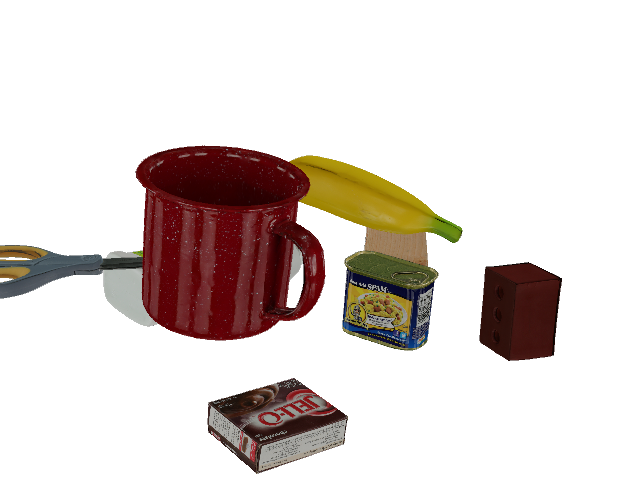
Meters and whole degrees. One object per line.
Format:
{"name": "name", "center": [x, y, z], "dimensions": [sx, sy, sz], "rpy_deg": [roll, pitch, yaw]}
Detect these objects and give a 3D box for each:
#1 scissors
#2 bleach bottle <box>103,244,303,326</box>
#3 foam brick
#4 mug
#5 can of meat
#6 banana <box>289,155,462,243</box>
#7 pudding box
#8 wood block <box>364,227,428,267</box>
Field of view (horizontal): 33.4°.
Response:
{"name": "scissors", "center": [-0.202, 0.027, 0.871], "dimensions": [0.202, 0.016, 0.096], "rpy_deg": [4, 23, 10]}
{"name": "bleach bottle", "center": [-0.120, 0.033, 1.247], "dimensions": [0.250, 0.068, 0.103], "rpy_deg": [-14, 30, -41]}
{"name": "foam brick", "center": [0.184, 0.065, 0.987], "dimensions": [0.051, 0.078, 0.053], "rpy_deg": [-6, 18, -25]}
{"name": "mug", "center": [-0.046, 0.005, 0.579], "dimensions": [0.117, 0.081, 0.093], "rpy_deg": [21, 28, 30]}
{"name": "can of meat", "center": [0.075, 0.067, 1.181], "dimensions": [0.102, 0.084, 0.057], "rpy_deg": [16, 24, 28]}
{"name": "banana", "center": [0.015, -0.033, 0.792], "dimensions": [0.069, 0.037, 0.198], "rpy_deg": [40, -10, -39]}
{"name": "pudding box", "center": [-0.043, 0.183, 1.066], "dimensions": [0.113, 0.039, 0.090], "rpy_deg": [-13, 27, -37]}
{"name": "wood block", "center": [0.109, 0.036, 1.582], "dimensions": [0.091, 0.090, 0.206], "rpy_deg": [5, 24, 2]}
